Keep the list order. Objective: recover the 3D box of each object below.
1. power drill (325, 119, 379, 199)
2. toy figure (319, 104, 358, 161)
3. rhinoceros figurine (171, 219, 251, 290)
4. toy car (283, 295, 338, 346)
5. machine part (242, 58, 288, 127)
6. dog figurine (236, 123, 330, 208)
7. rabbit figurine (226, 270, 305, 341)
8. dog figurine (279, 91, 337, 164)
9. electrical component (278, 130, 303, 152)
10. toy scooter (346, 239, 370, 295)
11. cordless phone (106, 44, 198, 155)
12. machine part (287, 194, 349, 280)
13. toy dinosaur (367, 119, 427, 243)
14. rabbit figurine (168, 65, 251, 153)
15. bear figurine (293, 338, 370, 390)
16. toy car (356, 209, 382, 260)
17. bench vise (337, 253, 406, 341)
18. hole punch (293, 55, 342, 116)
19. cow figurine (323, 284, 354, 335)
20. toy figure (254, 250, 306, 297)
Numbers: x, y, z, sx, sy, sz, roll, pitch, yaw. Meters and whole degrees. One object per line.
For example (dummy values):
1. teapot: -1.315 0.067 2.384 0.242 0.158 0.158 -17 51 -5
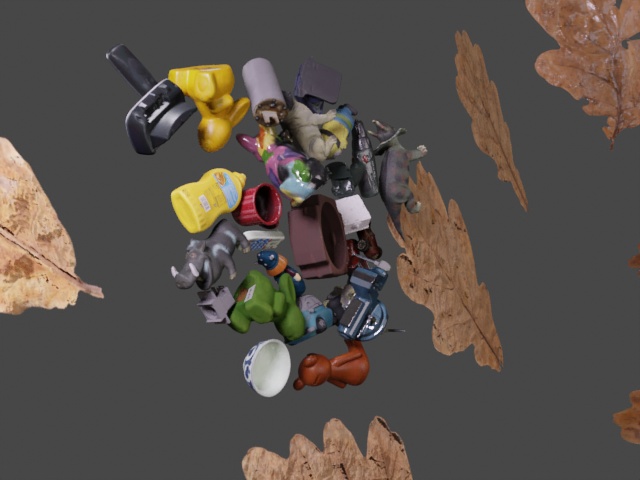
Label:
1. power drill: 0.095 -0.218 1.555 0.207 0.086 0.231 -43 121 -56
2. toy figure: 0.038 -0.299 1.479 0.089 0.082 0.180 27 66 -9
3. rhinoceros figurine: -0.219 0.033 1.086 0.112 0.073 0.190 62 41 -28
4. toy car: -0.031 0.182 1.293 0.161 0.109 0.103 -17 80 -62
5. machine part: -0.125 -0.334 1.211 0.079 0.079 0.243 38 26 -44
6. dog figurine: -0.088 -0.181 1.202 0.108 0.191 0.219 -44 93 -1
7. rabbit figurine: -0.106 0.154 1.185 0.170 0.121 0.159 38 33 -26
8. dog figurine: -0.066 -0.273 1.340 0.190 0.121 0.172 6 78 -38
9. electrical component: -0.080 -0.223 1.309 0.102 0.078 0.045 63 39 -37
10. toy scooter: 0.096 0.091 1.479 0.135 0.075 0.183 -35 108 -71
11. cordless phone: -0.335 -0.264 0.993 0.184 0.089 0.146 48 49 -23
12. machine part: -0.003 -0.004 1.330 0.201 0.087 0.201 7 73 -70
13. toy dinosaur: 0.238 -0.195 1.711 0.192 0.131 0.404 2 87 -41
14. rabbit figurine: -0.226 -0.272 1.120 0.162 0.122 0.173 -39 130 -59
15. bear figurine: 0.021 0.312 1.350 0.196 0.132 0.120 7 114 -24
16. toy car: 0.125 -0.034 1.529 0.089 0.053 0.202 27 39 -47
17. bench vise: 0.132 0.172 1.386 0.240 0.129 0.223 50 54 -51
18. hole punch: -0.015 -0.405 1.439 0.116 0.092 0.142 21 68 -18
19. cow figurine: 0.070 0.211 1.447 0.098 0.068 0.167 -40 113 -42
20. toy figure: -0.093 0.073 1.258 0.154 0.064 0.058 51 10 -30
